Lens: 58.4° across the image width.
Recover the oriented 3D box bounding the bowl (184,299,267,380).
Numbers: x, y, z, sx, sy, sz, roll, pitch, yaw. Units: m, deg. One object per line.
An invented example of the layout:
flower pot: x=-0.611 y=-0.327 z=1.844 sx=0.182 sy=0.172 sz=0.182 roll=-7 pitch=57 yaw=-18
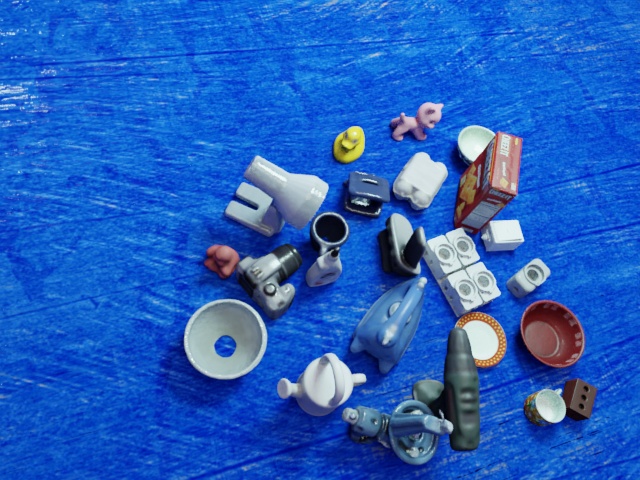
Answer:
bowl: x=-0.195 y=0.212 z=1.181 sx=0.167 sy=0.074 sz=0.167 roll=5 pitch=65 yaw=-10

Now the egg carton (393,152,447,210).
egg carton: x=0.253 y=-0.151 z=1.450 sx=0.107 sy=0.069 sz=0.150 roll=32 pitch=63 yaw=4

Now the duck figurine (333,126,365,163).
duck figurine: x=0.081 y=-0.255 z=1.451 sx=0.077 sy=0.086 sz=0.105 roll=32 pitch=63 yaw=4

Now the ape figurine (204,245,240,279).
ape figurine: x=-0.211 y=0.040 z=1.247 sx=0.076 sy=0.092 sz=0.077 roll=-11 pitch=68 yaw=-17

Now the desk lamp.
desk lamp: x=-0.098 y=-0.091 z=1.264 sx=0.203 sy=0.213 sz=0.118 roll=24 pitch=63 yaw=0

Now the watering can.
watering can: x=0.007 y=0.285 z=1.124 sx=0.173 sy=0.194 sz=0.101 roll=-27 pitch=73 yaw=-22

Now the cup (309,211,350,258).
cup: x=0.012 y=0.005 z=1.311 sx=0.091 sy=0.095 sz=0.118 roll=17 pitch=63 yaw=-4

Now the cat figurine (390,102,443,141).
cat figurine: x=0.261 y=-0.320 z=1.503 sx=0.128 sy=0.117 sz=0.067 roll=-5 pitch=67 yaw=-14

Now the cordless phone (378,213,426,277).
cordless phone: x=0.204 y=-0.007 z=1.308 sx=0.094 sy=0.185 sz=0.147 roll=-4 pitch=67 yaw=-14

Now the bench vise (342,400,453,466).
bench vise: x=0.153 y=0.371 z=1.102 sx=0.208 sy=0.219 sz=0.121 roll=0 pitch=66 yaw=-12

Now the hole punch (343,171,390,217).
hole punch: x=0.113 y=-0.122 z=1.394 sx=0.109 sy=0.091 sz=0.101 roll=12 pitch=64 yaw=-7

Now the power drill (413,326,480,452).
power drill: x=0.259 y=0.311 z=1.160 sx=0.076 sy=0.208 sz=0.229 roll=0 pitch=66 yaw=-12

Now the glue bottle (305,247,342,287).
glue bottle: x=0.018 y=0.053 z=1.246 sx=0.078 sy=0.173 sz=0.037 roll=-17 pitch=70 yaw=-19

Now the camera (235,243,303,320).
camera: x=-0.094 y=0.076 z=1.251 sx=0.137 sy=0.100 sz=0.143 roll=-36 pitch=77 yaw=-24

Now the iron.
iron: x=0.177 y=0.156 z=1.251 sx=0.118 sy=0.141 sz=0.259 roll=34 pitch=63 yaw=5
